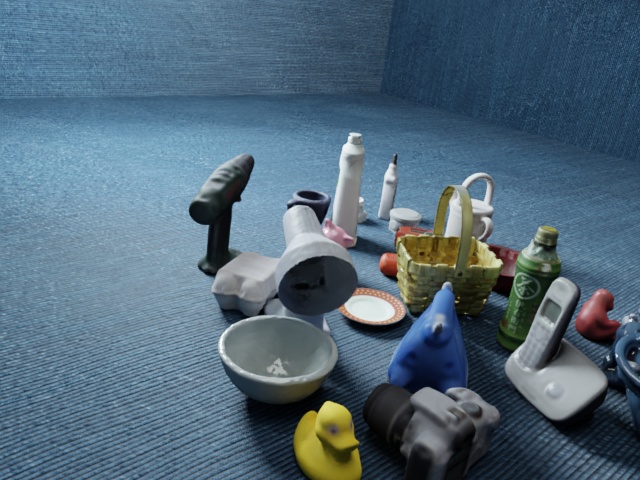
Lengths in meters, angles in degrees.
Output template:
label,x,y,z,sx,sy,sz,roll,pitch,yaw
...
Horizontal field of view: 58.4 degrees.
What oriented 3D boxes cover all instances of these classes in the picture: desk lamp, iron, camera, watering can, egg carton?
label,x,y,z,sx,sy,sz,roll,pitch,yaw
desk lamp,-0.027,0.066,0.903,0.118,0.213,0.202,0,24,-16
iron,0.183,0.138,0.891,0.118,0.141,0.259,12,23,12
camera,0.134,0.226,0.722,0.144,0.101,0.136,-15,32,-42
watering can,0.352,-0.068,1.356,0.101,0.194,0.172,-14,31,-40
egg carton,-0.123,0.076,1.036,0.107,0.069,0.150,14,24,15

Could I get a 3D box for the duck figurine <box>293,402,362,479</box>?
label,x,y,z,sx,sy,sz,roll,pitch,yaw
duck figurine,0.012,0.233,0.686,0.078,0.086,0.104,-8,27,-31

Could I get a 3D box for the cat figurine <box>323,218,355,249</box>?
label,x,y,z,sx,sy,sz,roll,pitch,yaw
cat figurine,0.011,0.004,1.182,0.067,0.118,0.127,-11,29,-36

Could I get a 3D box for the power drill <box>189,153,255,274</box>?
label,x,y,z,sx,sy,sz,roll,pitch,yaw
power drill,-0.189,-0.050,1.133,0.075,0.208,0.230,11,23,10

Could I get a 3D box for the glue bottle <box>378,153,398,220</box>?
label,x,y,z,sx,sy,sz,roll,pitch,yaw
glue bottle,0.185,-0.144,1.512,0.037,0.173,0.078,10,23,7

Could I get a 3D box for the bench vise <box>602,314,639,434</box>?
label,x,y,z,sx,sy,sz,roll,pitch,yaw
bench vise,0.486,0.151,0.850,0.121,0.220,0.207,4,23,-8

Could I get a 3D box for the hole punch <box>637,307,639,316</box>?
label,x,y,z,sx,sy,sz,roll,pitch,yaw
hole punch,0.624,0.162,1.031,0.109,0.091,0.100,-13,30,-39

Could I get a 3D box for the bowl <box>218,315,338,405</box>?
label,x,y,z,sx,sy,sz,roll,pitch,yaw
bowl,-0.061,0.179,0.807,0.167,0.075,0.167,6,23,-2

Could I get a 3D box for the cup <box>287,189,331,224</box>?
label,x,y,z,sx,sy,sz,roll,pitch,yaw
cup,-0.033,-0.060,1.350,0.118,0.095,0.091,-15,31,-41

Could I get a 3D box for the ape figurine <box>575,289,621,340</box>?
label,x,y,z,sx,sy,sz,roll,pitch,yaw
ape figurine,0.517,0.135,1.061,0.076,0.092,0.077,4,23,-6

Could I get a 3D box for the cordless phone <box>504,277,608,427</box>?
label,x,y,z,sx,sy,sz,roll,pitch,yaw
cordless phone,0.355,0.160,0.834,0.094,0.185,0.147,-3,25,-22
